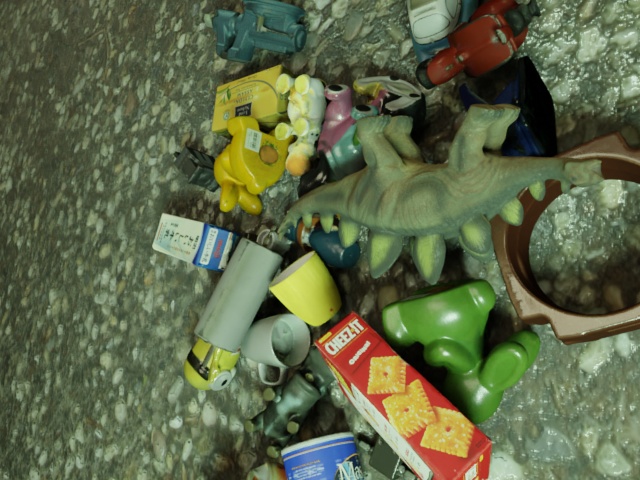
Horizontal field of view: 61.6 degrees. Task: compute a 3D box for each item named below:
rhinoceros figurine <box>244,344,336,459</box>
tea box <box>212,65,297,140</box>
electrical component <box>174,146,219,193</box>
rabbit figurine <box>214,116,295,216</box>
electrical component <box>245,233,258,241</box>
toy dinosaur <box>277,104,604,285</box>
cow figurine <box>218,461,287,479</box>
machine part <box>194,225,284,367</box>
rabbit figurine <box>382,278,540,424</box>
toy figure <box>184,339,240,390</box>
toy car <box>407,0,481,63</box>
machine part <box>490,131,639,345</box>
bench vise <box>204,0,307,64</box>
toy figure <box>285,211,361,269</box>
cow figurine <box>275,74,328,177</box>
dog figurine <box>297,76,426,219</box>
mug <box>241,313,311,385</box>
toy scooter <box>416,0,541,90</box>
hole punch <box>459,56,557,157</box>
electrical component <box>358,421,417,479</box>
[{"bbox_3d":[-0.030,0.231,0.782,0.073,0.112,0.190,43,118,21],"label":"rhinoceros figurine"},{"bbox_3d":[-0.119,-0.251,1.007,0.170,0.068,0.098,-7,73,36],"label":"tea box"},{"bbox_3d":[-0.249,-0.152,1.079,0.047,0.074,0.119,-50,50,17],"label":"electrical component"},{"bbox_3d":[-0.134,-0.126,0.975,0.173,0.122,0.162,-4,84,52],"label":"rabbit figurine"},{"bbox_3d":[-0.125,0.040,0.948,0.078,0.045,0.102,157,122,-63],"label":"electrical component"},{"bbox_3d":[0.096,-0.053,0.650,0.472,0.105,0.198,4,100,48],"label":"toy dinosaur"},{"bbox_3d":[-0.097,0.393,0.785,0.194,0.127,0.086,-59,31,30],"label":"cow figurine"},{"bbox_3d":[-0.127,0.085,0.844,0.079,0.079,0.243,20,82,40],"label":"machine part"},{"bbox_3d":[0.181,0.136,0.651,0.159,0.121,0.170,-18,88,35],"label":"rabbit figurine"},{"bbox_3d":[-0.169,0.170,0.920,0.089,0.082,0.180,20,92,36],"label":"toy figure"},{"bbox_3d":[0.169,-0.333,0.782,0.109,0.103,0.161,-4,73,38],"label":"toy car"},{"bbox_3d":[0.304,0.002,0.592,0.201,0.087,0.201,-26,64,31],"label":"machine part"},{"bbox_3d":[-0.114,-0.454,1.014,0.224,0.129,0.240,24,110,32],"label":"bench vise"},{"bbox_3d":[-0.003,-0.001,0.853,0.155,0.057,0.064,28,93,43],"label":"toy figure"},{"bbox_3d":[-0.023,-0.192,0.911,0.068,0.098,0.167,7,100,34],"label":"cow figurine"},{"bbox_3d":[0.057,-0.126,0.819,0.109,0.191,0.219,46,141,34],"label":"dog figurine"},{"bbox_3d":[-0.077,0.173,0.854,0.107,0.081,0.109,-11,77,48],"label":"mug"},{"bbox_3d":[0.217,-0.258,0.682,0.184,0.075,0.135,-39,13,-19],"label":"toy scooter"},{"bbox_3d":[0.234,-0.142,0.663,0.092,0.142,0.116,-14,56,33],"label":"hole punch"},{"bbox_3d":[0.095,0.280,0.718,0.094,0.021,0.063,22,91,40],"label":"electrical component"}]
